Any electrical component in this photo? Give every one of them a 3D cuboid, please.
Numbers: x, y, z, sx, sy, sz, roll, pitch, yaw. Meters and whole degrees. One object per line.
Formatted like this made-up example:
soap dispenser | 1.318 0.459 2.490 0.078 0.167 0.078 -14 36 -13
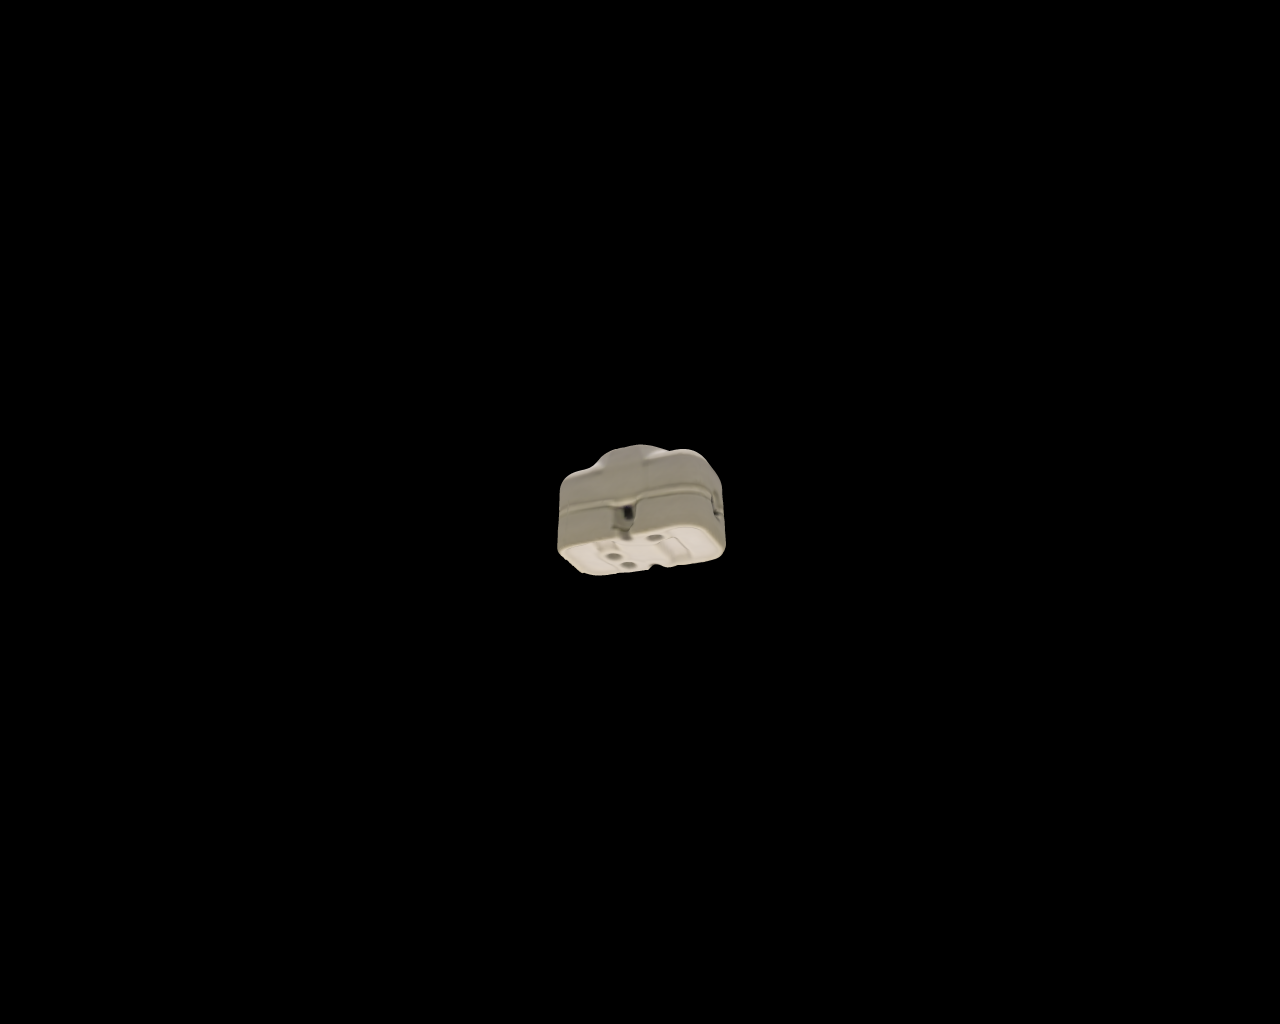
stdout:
electrical component | 0.001 -0.003 0.650 0.095 0.059 0.053 -10 -28 20
